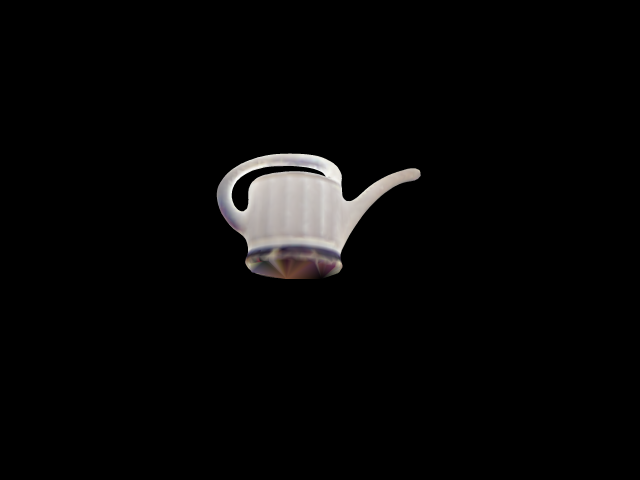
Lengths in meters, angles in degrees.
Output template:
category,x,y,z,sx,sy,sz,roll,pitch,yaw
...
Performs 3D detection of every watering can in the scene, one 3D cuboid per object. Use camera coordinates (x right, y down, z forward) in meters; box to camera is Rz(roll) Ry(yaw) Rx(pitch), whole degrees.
category,x,y,z,sx,sy,sz,roll,pitch,yaw
watering can,0.003,-0.043,0.850,0.348,0.228,0.102,1,-23,-3
